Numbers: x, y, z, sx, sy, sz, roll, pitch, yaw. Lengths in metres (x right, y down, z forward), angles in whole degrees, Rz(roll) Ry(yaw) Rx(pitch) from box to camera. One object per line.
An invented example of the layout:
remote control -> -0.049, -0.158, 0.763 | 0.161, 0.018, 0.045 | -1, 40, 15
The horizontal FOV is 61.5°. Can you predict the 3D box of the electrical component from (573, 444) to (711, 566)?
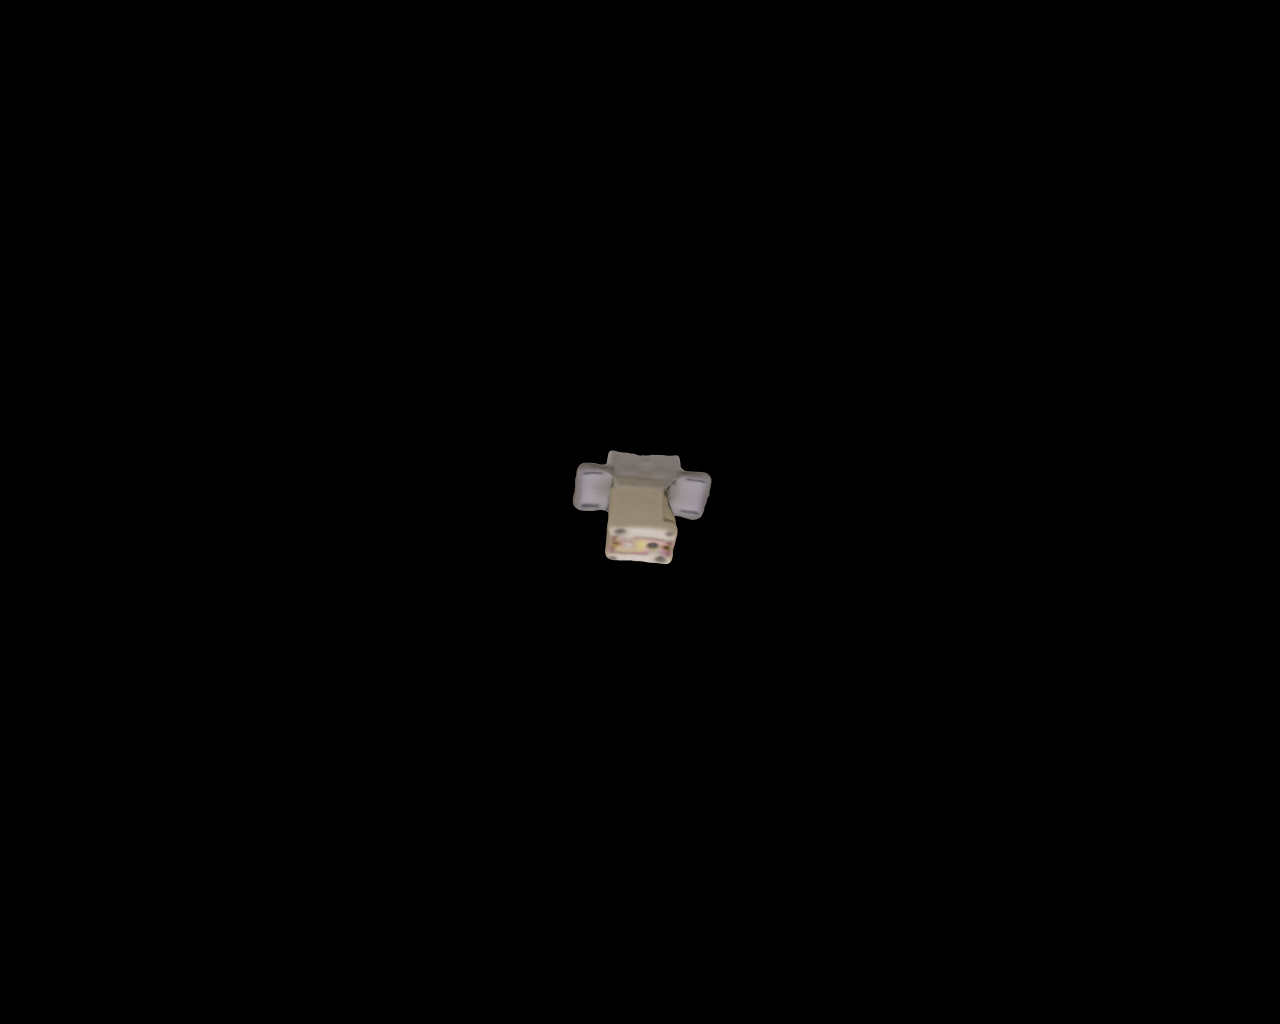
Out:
electrical component -> 0.001, -0.003, 0.650 | 0.081, 0.064, 0.042 | 4, -39, -4
